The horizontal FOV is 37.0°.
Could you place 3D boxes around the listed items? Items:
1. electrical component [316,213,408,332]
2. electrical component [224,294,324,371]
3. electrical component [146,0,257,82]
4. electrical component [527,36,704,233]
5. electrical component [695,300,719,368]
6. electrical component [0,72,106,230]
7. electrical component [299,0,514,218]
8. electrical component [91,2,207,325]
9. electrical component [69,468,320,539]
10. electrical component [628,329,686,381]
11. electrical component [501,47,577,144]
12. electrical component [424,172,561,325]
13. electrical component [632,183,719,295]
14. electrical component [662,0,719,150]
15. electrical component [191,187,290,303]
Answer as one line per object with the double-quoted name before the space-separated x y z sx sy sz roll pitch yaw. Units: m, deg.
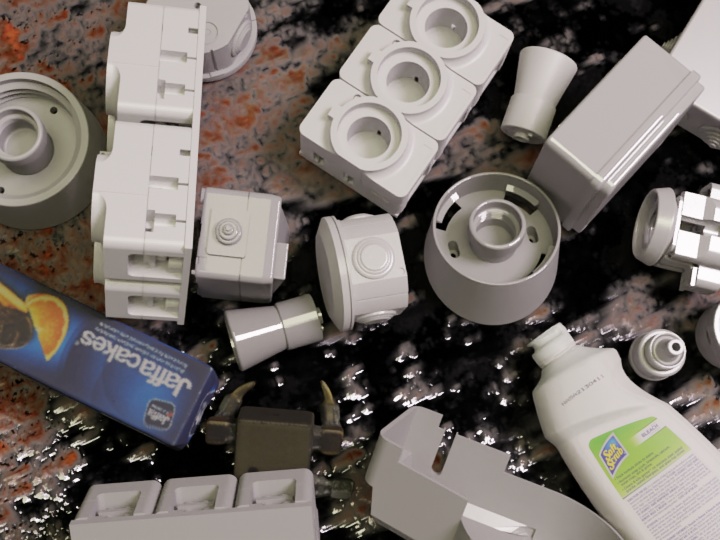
"electrical component" 0.000 0.000 0.747 0.051 0.080 0.080 -9 79 -10
"electrical component" -0.059 0.041 0.756 0.065 0.044 0.044 -16 79 -10
"electrical component" -0.117 -0.184 0.795 0.080 0.051 0.080 0 78 -2
"electrical component" 0.175 -0.092 0.758 0.056 0.108 0.108 42 80 9
"electrical component" 0.270 0.044 0.763 0.055 0.047 0.055 0 78 -2
"electrical component" -0.239 -0.088 0.765 0.108 0.060 0.108 0 78 -2
"electrical component" 0.033 -0.129 0.783 0.089 0.061 0.150 34 79 5
"electrical component" -0.140 -0.072 0.714 0.060 0.105 0.186 4 61 -10
"electrical component" -0.102 0.185 0.700 0.150 0.061 0.089 -4 104 -1
"electrical component" 0.211 0.058 0.751 0.035 0.061 0.035 0 78 -2
"electrical component" 0.130 -0.127 0.798 0.044 0.044 0.065 20 83 2
"electrical component" 0.096 -0.018 0.774 0.099 0.064 0.099 0 65 1
"electrical component" 0.232 -0.027 0.772 0.057 0.058 0.078 13 78 -2
"electrical component" 0.270 -0.144 0.802 0.100 0.048 0.099 32 79 4
"electrical component" -0.080 -0.016 0.738 0.061 0.096 0.061 6 78 -4
